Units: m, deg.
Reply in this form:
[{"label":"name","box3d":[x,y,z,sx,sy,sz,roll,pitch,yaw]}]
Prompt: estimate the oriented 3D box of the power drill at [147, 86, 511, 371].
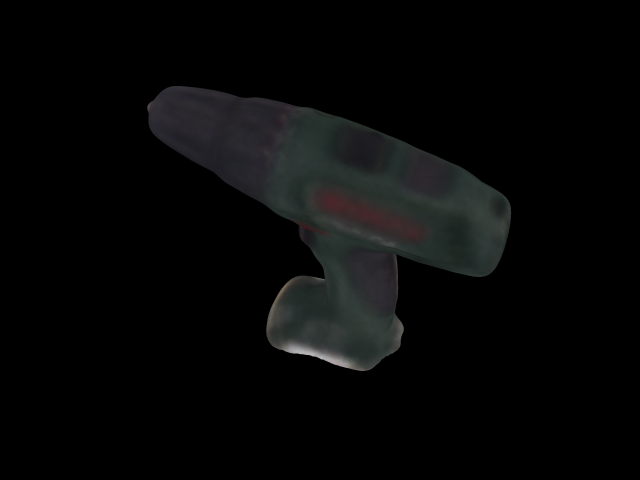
[{"label":"power drill","box3d":[0.004,0.001,0.400,0.229,0.208,0.075,12,50,10]}]
